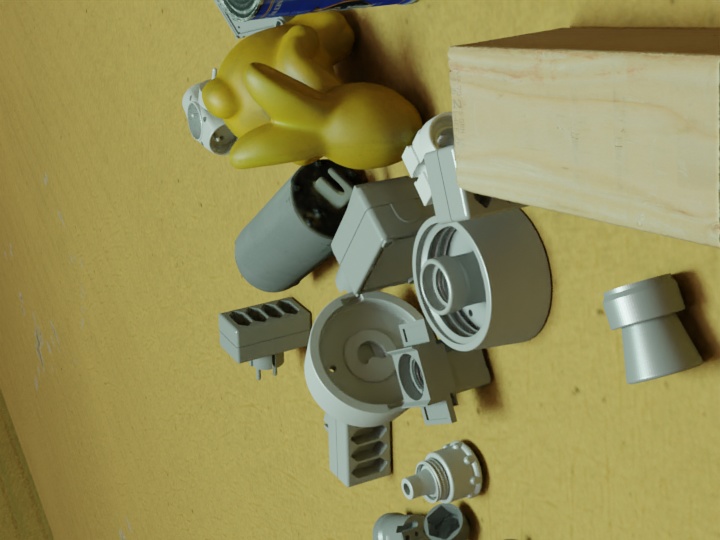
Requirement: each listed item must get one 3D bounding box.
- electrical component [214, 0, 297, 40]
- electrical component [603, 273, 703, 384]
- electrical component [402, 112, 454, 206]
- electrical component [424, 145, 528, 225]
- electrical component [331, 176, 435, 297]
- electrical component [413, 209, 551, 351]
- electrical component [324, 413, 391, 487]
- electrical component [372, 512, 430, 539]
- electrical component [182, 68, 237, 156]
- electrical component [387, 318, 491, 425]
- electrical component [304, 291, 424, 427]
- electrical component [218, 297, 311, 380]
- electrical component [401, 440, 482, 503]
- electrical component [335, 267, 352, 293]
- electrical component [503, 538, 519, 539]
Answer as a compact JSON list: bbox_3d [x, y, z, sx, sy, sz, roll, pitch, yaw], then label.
[{"bbox_3d":[-0.089,-0.250,0.942,0.062,0.061,0.096,-3,132,37],"label":"electrical component"},{"bbox_3d":[0.169,0.034,0.625,0.045,0.045,0.055,-29,75,62],"label":"electrical component"},{"bbox_3d":[0.062,-0.082,0.777,0.055,0.048,0.066,117,133,-62],"label":"electrical component"},{"bbox_3d":[0.080,-0.060,0.709,0.076,0.083,0.047,-7,96,63],"label":"electrical component"},{"bbox_3d":[0.019,-0.026,0.864,0.061,0.062,0.096,63,150,25],"label":"electrical component"},{"bbox_3d":[0.078,0.006,0.767,0.108,0.060,0.108,35,132,52],"label":"electrical component"},{"bbox_3d":[-0.010,0.146,1.012,0.076,0.047,0.083,32,128,56],"label":"electrical component"},{"bbox_3d":[0.039,0.238,0.969,0.046,0.040,0.040,-24,80,57],"label":"electrical component"},{"bbox_3d":[-0.155,-0.176,1.146,0.077,0.044,0.079,55,146,37],"label":"electrical component"},{"bbox_3d":[0.062,0.075,0.824,0.042,0.064,0.081,-20,84,64],"label":"electrical component"},{"bbox_3d":[0.005,0.078,0.893,0.108,0.108,0.060,66,157,20],"label":"electrical component"},{"bbox_3d":[-0.097,0.078,1.107,0.047,0.083,0.075,35,132,53],"label":"electrical component"},{"bbox_3d":[0.064,0.167,0.864,0.048,0.062,0.048,35,132,52],"label":"electrical component"},{"bbox_3d":[0.000,0.000,0.938,0.040,0.040,0.046,66,156,21],"label":"electrical component"},{"bbox_3d":[0.112,0.239,0.824,0.045,0.045,0.055,57,147,34],"label":"electrical component"}]
